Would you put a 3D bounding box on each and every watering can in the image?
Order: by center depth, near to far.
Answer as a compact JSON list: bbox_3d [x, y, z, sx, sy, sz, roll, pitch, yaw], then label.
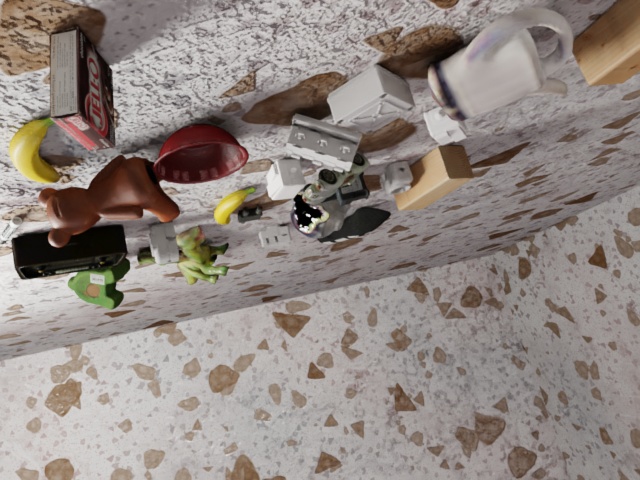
[{"bbox_3d":[0.309,-0.268,0.863,0.222,0.105,0.346,-21,164,25],"label":"watering can"}]

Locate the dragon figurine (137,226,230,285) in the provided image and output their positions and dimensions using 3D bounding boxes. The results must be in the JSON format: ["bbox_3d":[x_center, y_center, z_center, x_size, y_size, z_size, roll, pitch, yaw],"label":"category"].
[{"bbox_3d":[-0.409,0.058,1.502,0.241,0.125,0.404,16,149,-31],"label":"dragon figurine"}]

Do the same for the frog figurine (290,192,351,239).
[{"bbox_3d":[0.004,-0.068,1.346,0.138,0.122,0.160,15,-169,28],"label":"frog figurine"}]
